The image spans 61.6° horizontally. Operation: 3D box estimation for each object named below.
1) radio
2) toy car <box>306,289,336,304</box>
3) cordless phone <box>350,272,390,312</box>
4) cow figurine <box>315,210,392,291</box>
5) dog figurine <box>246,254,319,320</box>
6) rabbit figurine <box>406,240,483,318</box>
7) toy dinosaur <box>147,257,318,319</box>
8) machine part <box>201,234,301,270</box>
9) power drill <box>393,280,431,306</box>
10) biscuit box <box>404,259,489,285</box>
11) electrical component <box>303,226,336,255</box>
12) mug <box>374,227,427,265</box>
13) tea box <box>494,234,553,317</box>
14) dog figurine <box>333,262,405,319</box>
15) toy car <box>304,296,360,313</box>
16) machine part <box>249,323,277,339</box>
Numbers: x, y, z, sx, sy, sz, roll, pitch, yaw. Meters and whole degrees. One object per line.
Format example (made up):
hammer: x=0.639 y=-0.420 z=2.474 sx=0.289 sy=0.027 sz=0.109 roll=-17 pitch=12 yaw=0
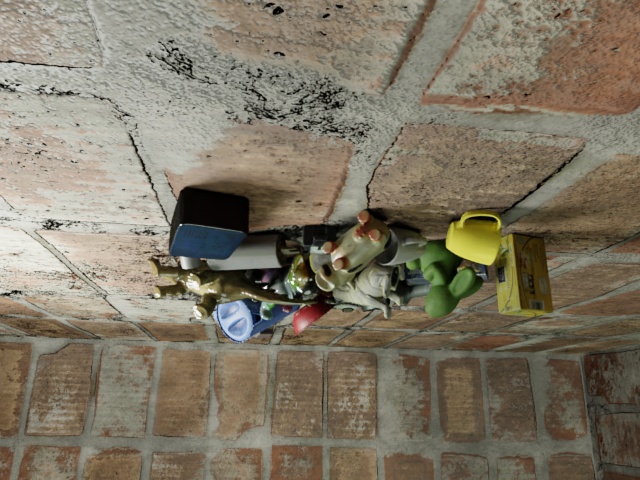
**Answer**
radio: x=-0.223 y=-0.023 z=1.061 sx=0.131 sy=0.073 sz=0.229 roll=6 pitch=163 yaw=-19
toy car: x=0.003 y=0.121 z=1.473 sx=0.053 sy=0.089 sz=0.202 roll=-8 pitch=161 yaw=21
cordless phone: x=0.110 y=0.136 z=1.564 sx=0.184 sy=0.089 sz=0.147 roll=28 pitch=151 yaw=-33
cow figurine: x=0.066 y=0.033 z=1.108 sx=0.195 sy=0.086 sz=0.127 roll=-43 pitch=150 yaw=18
dog figurine: x=-0.085 y=0.086 z=1.354 sx=0.108 sy=0.192 sz=0.219 roll=-6 pitch=141 yaw=-44
rabbit figurine: x=0.290 y=0.094 z=1.236 sx=0.159 sy=0.170 sz=0.121 roll=-9 pitch=160 yaw=30
toy dinosaur: x=-0.236 y=0.104 z=1.283 sx=0.472 sy=0.105 sz=0.198 roll=17 pitch=-158 yaw=30
machine part: x=-0.165 y=0.027 z=1.205 sx=0.243 sy=0.079 sz=0.079 roll=-2 pitch=162 yaw=14
power drill: x=0.307 y=0.129 z=1.519 sx=0.207 sy=0.086 sz=0.232 roll=-17 pitch=158 yaw=26
biscuit box: x=0.315 y=0.073 z=1.351 sx=0.203 sy=0.059 sz=0.062 roll=-6 pitch=162 yaw=19
electrical component: x=-0.002 y=-0.003 z=1.147 sx=0.075 sy=0.048 sz=0.119 roll=0 pitch=162 yaw=1
mug: x=0.181 y=0.008 z=1.141 sx=0.107 sy=0.081 sz=0.109 roll=1 pitch=161 yaw=-41
tea box: x=0.445 y=0.078 z=1.183 sx=0.098 sy=0.169 sz=0.068 roll=9 pitch=159 yaw=-22
dog figurine: x=0.115 y=0.104 z=1.412 sx=0.191 sy=0.172 sz=0.121 roll=14 pitch=-161 yaw=30
toy car: x=0.029 y=0.184 z=1.683 sx=0.202 sy=0.073 sz=0.056 roll=2 pitch=143 yaw=-3
machine part: x=-0.188 y=0.226 z=1.683 sx=0.056 sy=0.179 sz=0.179 roll=9 pitch=161 yaw=-30
